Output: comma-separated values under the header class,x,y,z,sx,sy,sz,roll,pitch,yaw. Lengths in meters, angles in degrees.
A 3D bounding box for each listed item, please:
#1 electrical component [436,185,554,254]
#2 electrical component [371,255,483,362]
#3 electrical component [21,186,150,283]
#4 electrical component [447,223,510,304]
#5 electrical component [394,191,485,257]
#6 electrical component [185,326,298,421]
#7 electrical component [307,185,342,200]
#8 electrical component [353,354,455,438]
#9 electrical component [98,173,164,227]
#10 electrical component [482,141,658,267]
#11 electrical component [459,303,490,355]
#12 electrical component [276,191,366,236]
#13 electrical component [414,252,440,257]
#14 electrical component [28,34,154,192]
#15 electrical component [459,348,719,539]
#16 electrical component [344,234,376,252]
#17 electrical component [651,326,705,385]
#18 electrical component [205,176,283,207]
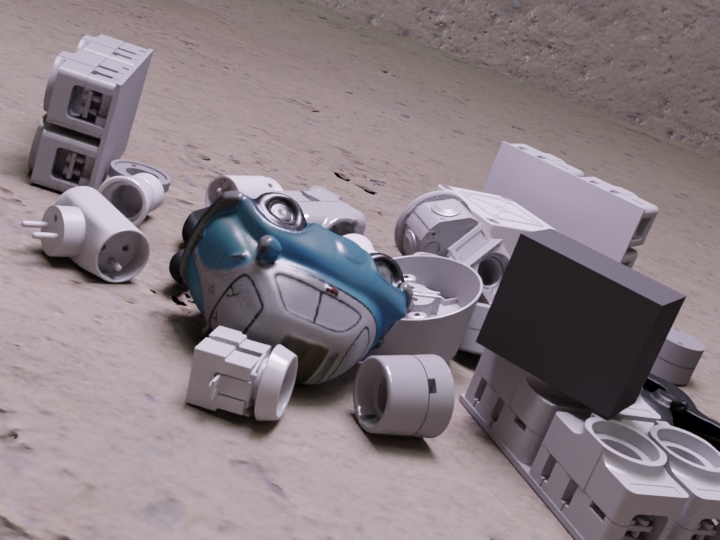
class,x,y,z,sx,sy,sz,roll,pitch,yaw
electrical component,0.143,-0.042,1.163,0.109,0.056,0.109,7,23,-35
electrical component,0.040,0.029,0.835,0.099,0.064,0.099,10,27,-5
electrical component,-0.205,-0.027,0.782,0.079,0.043,0.077,2,26,-43
electrical component,0.111,0.002,0.985,0.081,0.042,0.064,58,-18,-14
electrical component,0.078,-0.031,1.033,0.080,0.080,0.051,10,27,-29
electrical component,-0.071,0.065,0.662,0.055,0.048,0.066,15,18,9
electrical component,-0.027,-0.058,1.069,0.061,0.035,0.035,27,19,12
electrical component,0.027,0.082,0.702,0.047,0.055,0.055,5,23,-29
electrical component,-0.189,-0.060,0.898,0.044,0.044,0.065,21,14,2
electrical component,0.235,-0.063,1.242,0.186,0.105,0.060,31,21,28
electrical component,0.146,0.039,0.866,0.138,0.073,0.052,12,2,12
electrical component,-0.042,-0.034,0.954,0.059,0.053,0.095,33,22,32
electrical component,0.056,0.019,0.905,0.045,0.055,0.045,18,19,-6
electrical component,-0.243,-0.144,0.973,0.060,0.105,0.186,17,19,-9
electrical component,0.162,0.117,0.733,0.105,0.060,0.186,10,21,-28
electrical component,0.000,0.000,0.916,0.045,0.045,0.055,11,21,-26
electrical component,0.265,0.043,1.024,0.138,0.073,0.052,33,22,33
electrical component,-0.100,-0.066,0.999,0.043,0.043,0.081,32,21,30
